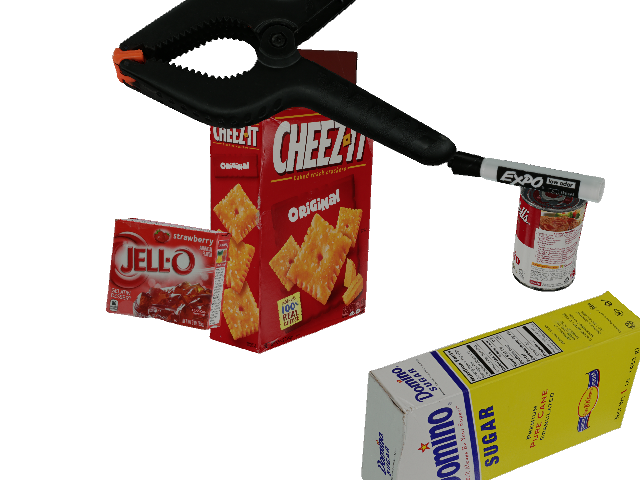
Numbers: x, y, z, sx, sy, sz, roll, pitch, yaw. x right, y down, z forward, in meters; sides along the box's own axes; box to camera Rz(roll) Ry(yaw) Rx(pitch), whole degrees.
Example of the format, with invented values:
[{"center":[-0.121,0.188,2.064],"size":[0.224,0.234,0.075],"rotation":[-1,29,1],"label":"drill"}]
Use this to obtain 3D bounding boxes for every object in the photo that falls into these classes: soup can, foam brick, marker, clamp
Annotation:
[{"center":[0.236,-0.007,1.103],"size":[0.068,0.102,0.068],"rotation":[0,34,0],"label":"soup can"},{"center":[-0.004,-0.181,1.156],"size":[0.078,0.051,0.053],"rotation":[0,11,-14],"label":"foam brick"},{"center":[0.155,-0.050,0.818],"size":[0.121,0.020,0.020],"rotation":[14,5,24],"label":"marker"},{"center":[-0.019,-0.108,0.660],"size":[0.210,0.164,0.036],"rotation":[-12,-19,-6],"label":"clamp"}]

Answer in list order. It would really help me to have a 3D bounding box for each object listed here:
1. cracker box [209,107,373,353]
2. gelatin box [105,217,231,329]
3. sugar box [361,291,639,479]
[{"center":[-0.023,-0.021,0.980],"size":[0.072,0.214,0.163],"rotation":[13,17,37],"label":"cracker box"},{"center":[-0.116,0.024,0.810],"size":[0.089,0.073,0.030],"rotation":[9,5,19],"label":"gelatin box"},{"center":[0.112,0.099,0.653],"size":[0.176,0.093,0.048],"rotation":[-18,41,-24],"label":"sugar box"}]
